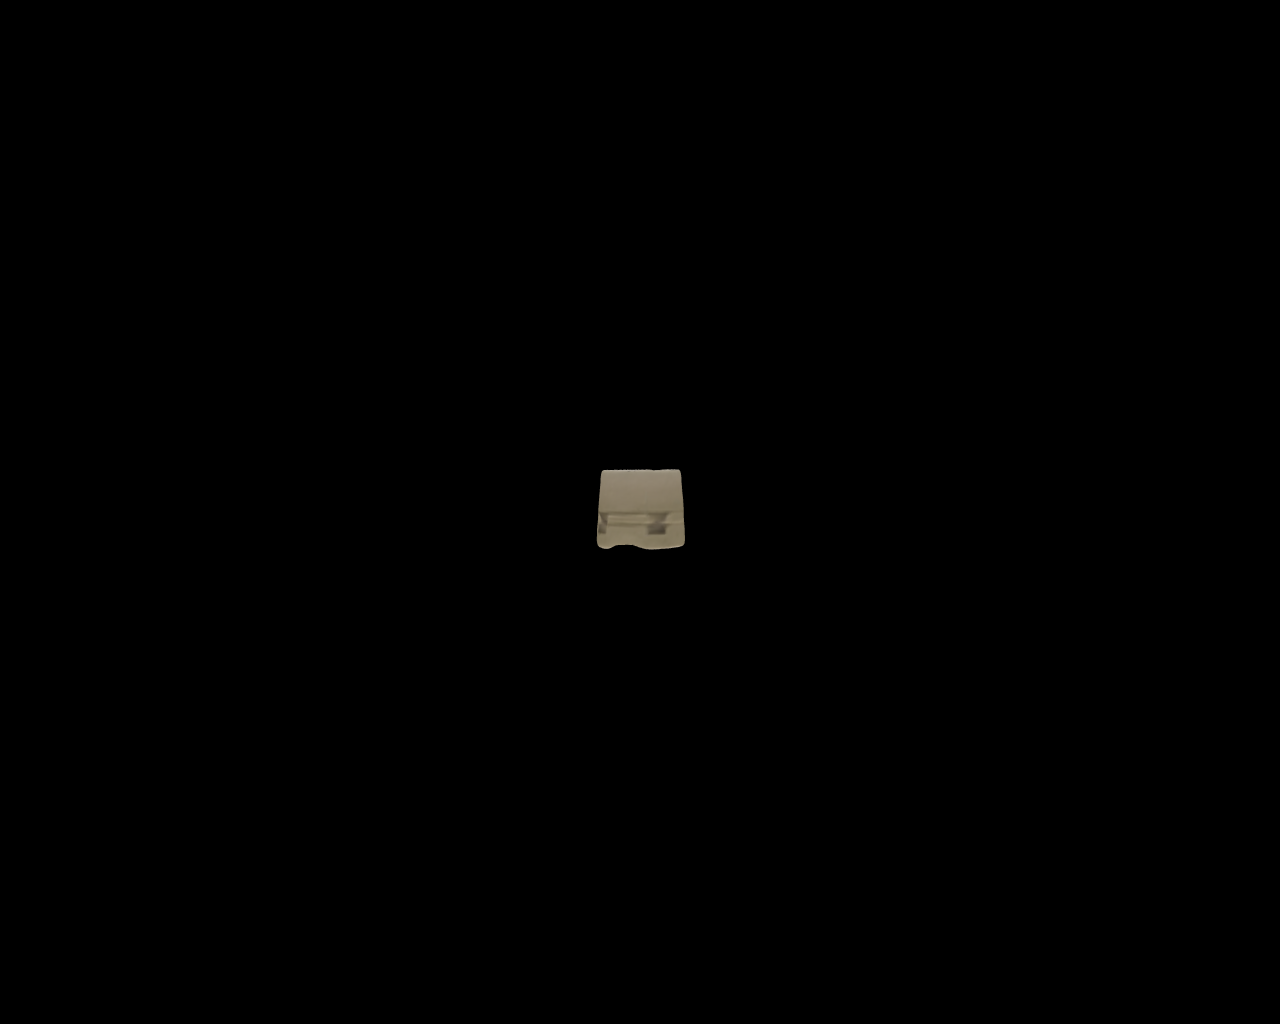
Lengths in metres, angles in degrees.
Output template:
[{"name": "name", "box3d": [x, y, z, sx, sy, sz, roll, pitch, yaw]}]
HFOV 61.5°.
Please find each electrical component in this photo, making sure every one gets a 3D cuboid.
[{"name": "electrical component", "box3d": [0.001, -0.003, 0.650, 0.055, 0.047, 0.055, 0, 2, 0]}]
